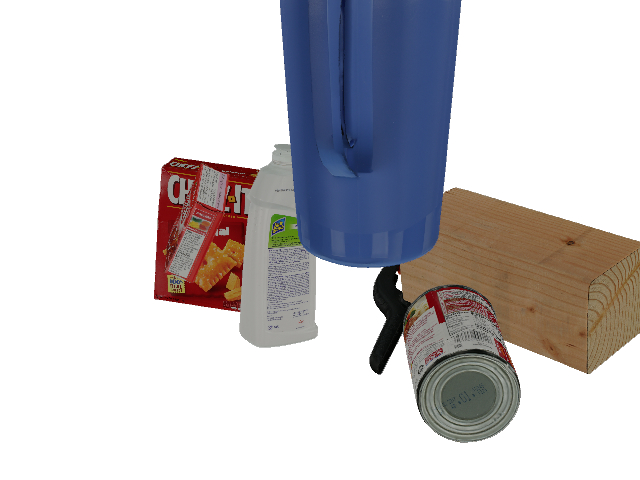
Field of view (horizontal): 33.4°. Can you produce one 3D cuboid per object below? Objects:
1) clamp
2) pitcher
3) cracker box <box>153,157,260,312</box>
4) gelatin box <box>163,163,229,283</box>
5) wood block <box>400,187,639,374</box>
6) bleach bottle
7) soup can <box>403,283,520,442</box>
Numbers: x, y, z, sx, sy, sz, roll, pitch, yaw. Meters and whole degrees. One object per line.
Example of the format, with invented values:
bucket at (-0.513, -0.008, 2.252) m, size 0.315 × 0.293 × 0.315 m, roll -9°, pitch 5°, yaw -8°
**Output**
clamp at (0.112, 0.079, 1.179) m, size 0.120 × 0.171 × 0.039 m, roll 5°, pitch -43°, yaw -5°
pitcher at (0.032, -0.104, 0.761) m, size 0.149 × 0.243 × 0.145 m, roll -12°, pitch 25°, yaw -26°
cracker box at (-0.162, -0.005, 1.617) m, size 0.164 × 0.214 × 0.072 m, roll 9°, pitch 18°, yaw 8°
gelatin box at (-0.108, -0.017, 0.926) m, size 0.030 × 0.073 × 0.089 m, roll 22°, pitch 24°, yaw -13°
wood block at (0.177, 0.029, 0.959) m, size 0.090 × 0.090 × 0.206 m, roll -28°, pitch 34°, yaw -36°
bleach bottle at (-0.045, 0.004, 1.327) m, size 0.102 × 0.251 × 0.068 m, roll -8°, pitch 23°, yaw -34°
soup can at (0.093, 0.080, 0.717) m, size 0.068 × 0.068 × 0.102 m, roll 0°, pitch 22°, yaw -1°
